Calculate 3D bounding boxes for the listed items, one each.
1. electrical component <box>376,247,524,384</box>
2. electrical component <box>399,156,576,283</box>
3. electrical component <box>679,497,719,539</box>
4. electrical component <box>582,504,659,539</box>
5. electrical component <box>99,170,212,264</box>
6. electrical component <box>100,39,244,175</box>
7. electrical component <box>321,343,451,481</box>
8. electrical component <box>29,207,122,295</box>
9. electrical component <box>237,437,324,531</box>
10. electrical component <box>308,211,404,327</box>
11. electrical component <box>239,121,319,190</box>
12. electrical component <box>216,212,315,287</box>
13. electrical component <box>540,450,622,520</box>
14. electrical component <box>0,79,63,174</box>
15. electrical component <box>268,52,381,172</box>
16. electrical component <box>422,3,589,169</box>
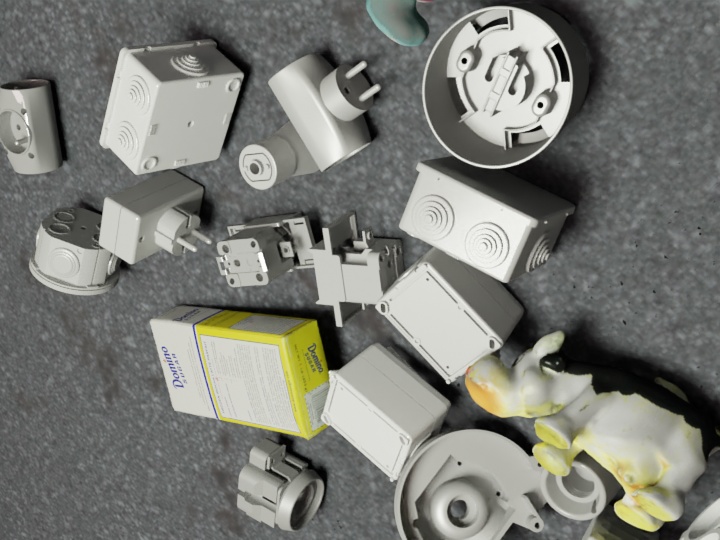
[{"bbox_3d":[0.072,0.031,0.784,0.096,0.061,0.062,47,129,-2],"label":"electrical component"},{"bbox_3d":[0.084,-0.036,0.719,0.100,0.100,0.048,29,111,21],"label":"electrical component"},{"bbox_3d":[0.237,0.208,0.691,0.061,0.150,0.089,45,128,7],"label":"electrical component"},{"bbox_3d":[0.174,0.220,0.768,0.047,0.083,0.075,27,103,14],"label":"electrical component"},{"bbox_3d":[-0.158,-0.037,0.890,0.076,0.083,0.047,29,124,20],"label":"electrical component"},{"bbox_3d":[-0.144,-0.125,0.832,0.048,0.100,0.099,43,129,27],"label":"electrical component"},{"bbox_3d":[0.017,0.105,0.849,0.096,0.061,0.061,39,141,21],"label":"electrical component"},{"bbox_3d":[-0.253,-0.017,0.967,0.080,0.080,0.051,30,119,20],"label":"electrical component"},{"bbox_3d":[-0.069,0.195,0.953,0.057,0.058,0.078,23,123,27],"label":"electrical component"},{"bbox_3d":[0.000,0.000,0.827,0.064,0.042,0.081,5,114,31],"label":"electrical component"},{"bbox_3d":[-0.060,-0.086,0.813,0.044,0.065,0.044,14,118,29],"label":"electrical component"},{"bbox_3d":[-0.076,-0.015,0.858,0.081,0.064,0.042,-5,108,35],"label":"electrical component"},{"bbox_3d":[0.163,0.148,0.781,0.055,0.047,0.055,14,118,28],"label":"electrical component"},{"bbox_3d":[-0.310,-0.132,0.975,0.079,0.044,0.077,11,117,31],"label":"electrical component"},{"bbox_3d":[-0.017,-0.123,0.781,0.079,0.044,0.077,-29,93,39],"label":"electrical component"},{"bbox_3d":[0.095,-0.121,0.693,0.099,0.064,0.099,14,118,28],"label":"electrical component"}]
